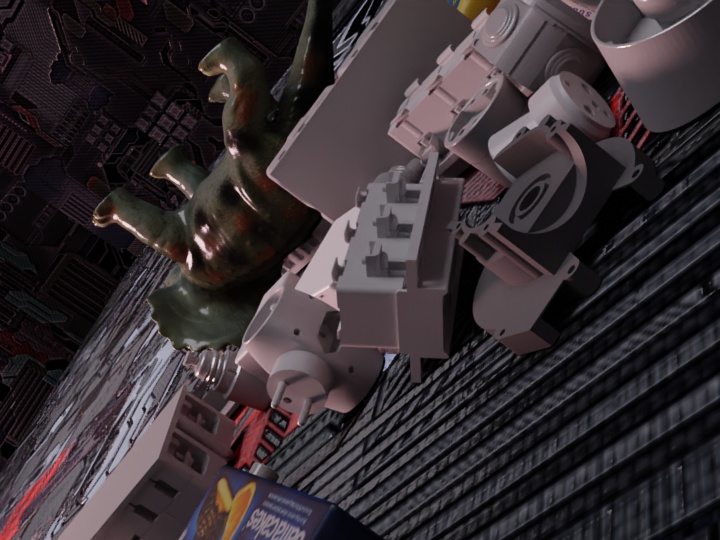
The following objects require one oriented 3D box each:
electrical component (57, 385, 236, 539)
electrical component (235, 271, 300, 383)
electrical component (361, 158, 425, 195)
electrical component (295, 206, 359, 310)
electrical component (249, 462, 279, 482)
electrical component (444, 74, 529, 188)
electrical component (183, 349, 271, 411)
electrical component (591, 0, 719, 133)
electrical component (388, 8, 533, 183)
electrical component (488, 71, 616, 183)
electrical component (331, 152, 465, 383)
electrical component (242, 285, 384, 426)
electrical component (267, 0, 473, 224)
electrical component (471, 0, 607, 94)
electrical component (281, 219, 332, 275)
[{"bbox_3d":[-0.172,0.194,0.828,0.186,0.060,0.105,-50,14,18],"label":"electrical component"},{"bbox_3d":[-0.046,0.037,0.816,0.076,0.047,0.083,-44,16,36],"label":"electrical component"},{"bbox_3d":[0.030,-0.057,0.801,0.062,0.048,0.048,-53,11,-28],"label":"electrical component"},{"bbox_3d":[0.000,0.000,0.746,0.099,0.048,0.100,-60,15,-27],"label":"electrical component"},{"bbox_3d":[-0.071,0.145,0.638,0.062,0.043,0.043,-59,14,-25],"label":"electrical component"},{"bbox_3d":[0.087,-0.083,0.658,0.055,0.047,0.055,-50,14,17],"label":"electrical component"},{"bbox_3d":[-0.098,0.081,0.834,0.040,0.078,0.040,-159,90,-75],"label":"electrical component"},{"bbox_3d":[0.160,-0.118,0.508,0.099,0.064,0.099,-36,26,21],"label":"electrical component"},{"bbox_3d":[0.078,-0.122,0.751,0.121,0.063,0.078,-41,19,45],"label":"electrical component"},{"bbox_3d":[0.104,-0.073,0.581,0.055,0.045,0.045,-45,16,32],"label":"electrical component"},{"bbox_3d":[0.024,-0.005,0.615,0.121,0.063,0.078,-74,-17,-56],"label":"electrical component"},{"bbox_3d":[-0.033,0.060,0.646,0.043,0.077,0.079,-44,16,38],"label":"electrical component"},{"bbox_3d":[0.022,-0.120,0.847,0.186,0.105,0.060,-54,13,-1],"label":"electrical component"},{"bbox_3d":[0.110,-0.134,0.639,0.051,0.080,0.080,-55,12,17],"label":"electrical component"},{"bbox_3d":[-0.072,-0.046,1.083,0.150,0.062,0.089,-39,20,49],"label":"electrical component"}]
